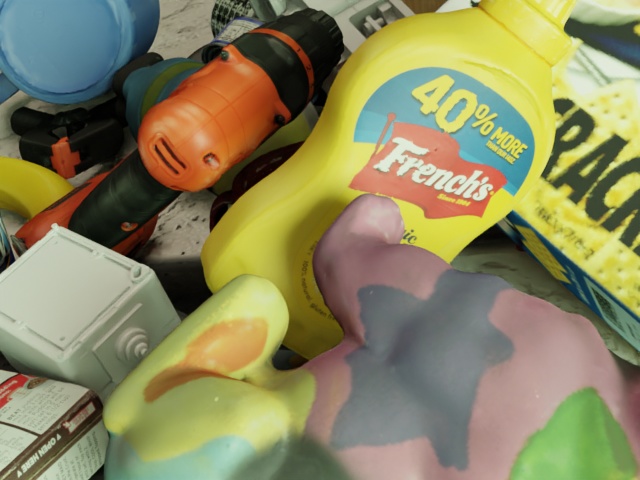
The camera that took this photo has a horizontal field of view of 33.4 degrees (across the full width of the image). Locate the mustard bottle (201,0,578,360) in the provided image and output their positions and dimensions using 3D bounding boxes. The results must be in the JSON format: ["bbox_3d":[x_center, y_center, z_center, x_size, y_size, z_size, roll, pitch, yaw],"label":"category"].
[{"bbox_3d":[0.041,-0.036,0.449,0.192,0.096,0.058,-51,23,14],"label":"mustard bottle"}]

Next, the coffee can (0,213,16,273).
[{"bbox_3d":[-0.230,-0.013,0.590,0.103,0.140,0.103,-8,26,4],"label":"coffee can"}]

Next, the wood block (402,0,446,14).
[{"bbox_3d":[0.104,-0.253,0.883,0.091,0.206,0.090,15,36,39],"label":"wood block"}]

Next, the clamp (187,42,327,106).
[{"bbox_3d":[-0.040,-0.142,0.855,0.210,0.036,0.164,-14,52,1],"label":"clamp"}]

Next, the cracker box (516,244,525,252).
[{"bbox_3d":[0.222,-0.064,0.617,0.164,0.072,0.213,5,30,28],"label":"cracker box"}]

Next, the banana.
[{"bbox_3d":[-0.212,-0.027,0.734,0.198,0.037,0.069,11,51,38],"label":"banana"}]

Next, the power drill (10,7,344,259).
[{"bbox_3d":[-0.078,-0.050,0.600,0.188,0.057,0.184,-37,6,37],"label":"power drill"}]

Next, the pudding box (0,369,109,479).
[{"bbox_3d":[-0.161,0.095,0.467,0.114,0.039,0.089,4,30,29],"label":"pudding box"}]

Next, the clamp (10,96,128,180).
[{"bbox_3d":[-0.182,-0.087,0.839,0.120,0.039,0.171,-20,25,-9],"label":"clamp"}]

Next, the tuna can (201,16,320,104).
[{"bbox_3d":[-0.042,-0.119,0.769,0.086,0.086,0.033,19,63,44],"label":"tuna can"}]

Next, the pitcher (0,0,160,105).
[{"bbox_3d":[-0.211,-0.176,0.892,0.145,0.149,0.243,4,16,-8],"label":"pitcher"}]

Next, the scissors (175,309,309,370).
[{"bbox_3d":[-0.050,0.066,0.512,0.202,0.016,0.096,10,32,35],"label":"scissors"}]

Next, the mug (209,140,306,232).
[{"bbox_3d":[-0.004,0.001,0.551,0.117,0.081,0.093,2,29,21],"label":"mug"}]
